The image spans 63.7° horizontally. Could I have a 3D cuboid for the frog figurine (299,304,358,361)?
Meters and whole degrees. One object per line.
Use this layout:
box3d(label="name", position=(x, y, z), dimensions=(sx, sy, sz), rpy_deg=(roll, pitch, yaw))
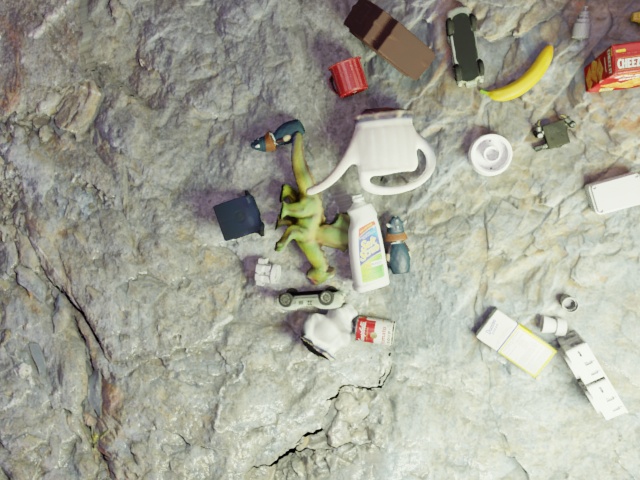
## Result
box3d(label="frog figurine", position=(0.027, 0.241, 1.421), dimensions=(0.138, 0.120, 0.162), rpy_deg=(29, 65, 17))

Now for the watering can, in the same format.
box3d(label="watering can", position=(0.128, -0.225, 1.322), dimensions=(0.348, 0.104, 0.224), rpy_deg=(-6, 93, -8))

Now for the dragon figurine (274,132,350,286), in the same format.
box3d(label="dragon figurine", position=(0.004, -0.071, 1.404), dimensions=(0.242, 0.123, 0.407), rpy_deg=(11, 99, -6))
